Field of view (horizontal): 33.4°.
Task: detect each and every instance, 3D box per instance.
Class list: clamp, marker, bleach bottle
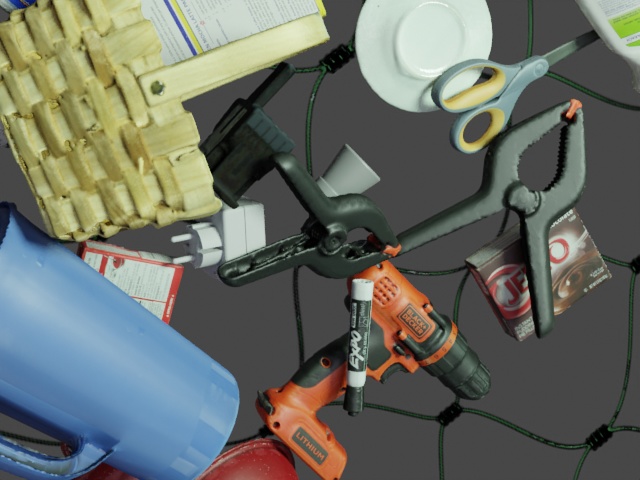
[{"bbox_3d":[0.185,-0.026,0.960,0.164,0.036,0.210,36,91,-3],"label":"clamp"},{"bbox_3d":[-0.006,0.001,0.897,0.171,0.039,0.120,22,112,-41],"label":"clamp"},{"bbox_3d":[0.033,0.095,0.929,0.020,0.020,0.121,1,100,-18],"label":"marker"},{"bbox_3d":[0.268,-0.216,0.934,0.103,0.068,0.250,-19,118,27],"label":"bleach bottle"}]

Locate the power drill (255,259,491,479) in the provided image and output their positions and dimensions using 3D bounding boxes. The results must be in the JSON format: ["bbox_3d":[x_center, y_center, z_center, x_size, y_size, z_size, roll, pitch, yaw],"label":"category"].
[{"bbox_3d":[0.048,0.133,0.983,0.187,0.057,0.184,-46,109,-4],"label":"power drill"}]

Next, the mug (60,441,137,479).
[{"bbox_3d":[-0.170,0.195,0.915,0.081,0.093,0.117,-41,105,-9],"label":"mug"}]

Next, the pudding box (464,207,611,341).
[{"bbox_3d":[0.206,0.027,1.011,0.113,0.039,0.090,-35,112,-6],"label":"pudding box"}]

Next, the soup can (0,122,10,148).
[{"bbox_3d":[-0.266,-0.121,0.803,0.102,0.069,0.068,28,95,-23],"label":"soup can"}]

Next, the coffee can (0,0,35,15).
[{"bbox_3d":[-0.209,-0.242,0.768,0.102,0.103,0.140,40,91,-23],"label":"coffee can"}]

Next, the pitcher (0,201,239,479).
[{"bbox_3d":[-0.181,0.097,0.788,0.242,0.145,0.149,39,85,-29],"label":"pitcher"}]

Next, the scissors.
[{"bbox_3d":[0.189,-0.137,0.970,0.201,0.016,0.096,-15,122,-22],"label":"scissors"}]

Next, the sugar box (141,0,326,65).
[{"bbox_3d":[-0.092,-0.181,0.854,0.176,0.048,0.093,-29,112,-4],"label":"sugar box"}]

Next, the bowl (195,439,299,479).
[{"bbox_3d":[-0.068,0.257,0.943,0.161,0.055,0.162,-28,135,-31],"label":"bowl"}]

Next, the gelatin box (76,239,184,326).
[{"bbox_3d":[-0.168,0.044,0.903,0.089,0.030,0.073,12,103,-20],"label":"gelatin box"}]
